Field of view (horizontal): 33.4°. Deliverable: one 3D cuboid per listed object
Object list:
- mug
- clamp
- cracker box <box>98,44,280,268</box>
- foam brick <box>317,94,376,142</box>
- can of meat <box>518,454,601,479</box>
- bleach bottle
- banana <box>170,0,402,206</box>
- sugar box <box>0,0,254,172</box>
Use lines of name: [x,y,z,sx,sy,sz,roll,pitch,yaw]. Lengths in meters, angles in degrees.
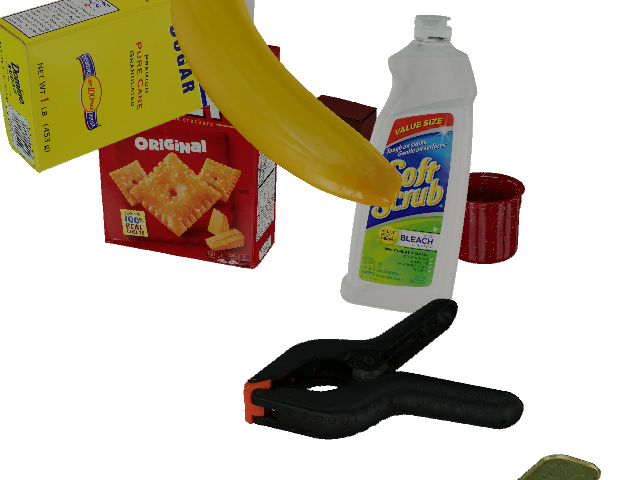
mug: [0.197,-0.029,1.246,0.093,0.081,0.117,18,33,38]
clamp: [0.034,0.083,0.692,0.171,0.039,0.120,-2,28,-7]
cracker box: [-0.128,-0.087,1.027,0.164,0.214,0.072,11,32,13]
foam brick: [0.023,-0.137,1.292,0.078,0.053,0.051,16,32,21]
can of meat: [0.200,0.248,0.923,0.058,0.084,0.101,11,26,41]
bleach bottle: [0.077,-0.066,0.917,0.103,0.251,0.068,8,18,13]
banana: [-0.029,-0.090,0.515,0.069,0.198,0.037,-18,-30,-11]
sugar box: [-0.121,-0.119,0.695,0.175,0.093,0.048,-26,49,-33]
